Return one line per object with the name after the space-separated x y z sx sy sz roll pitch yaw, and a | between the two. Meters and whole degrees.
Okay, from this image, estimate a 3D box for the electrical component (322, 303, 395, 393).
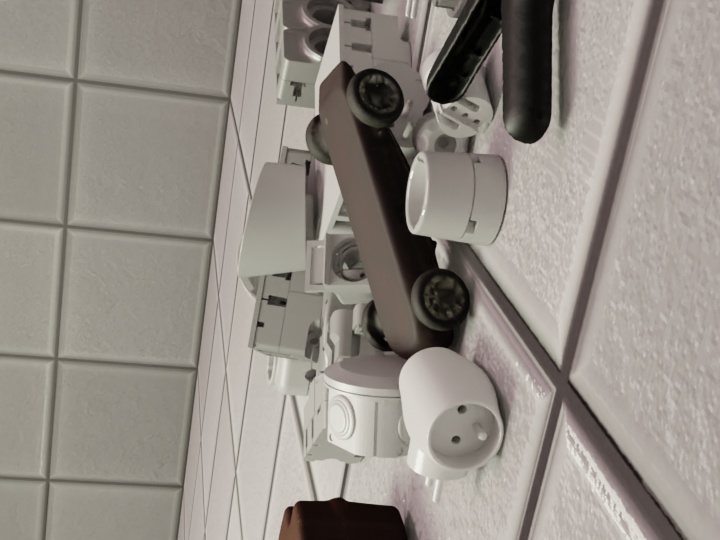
0.001 0.068 0.836 0.078 0.058 0.057 118 157 -61 | electrical component

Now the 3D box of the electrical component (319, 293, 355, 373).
-0.014 0.054 0.943 0.079 0.043 0.077 123 151 -79 | electrical component

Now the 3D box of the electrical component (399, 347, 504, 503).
0.049 0.096 0.626 0.077 0.043 0.079 -118 35 -69 | electrical component

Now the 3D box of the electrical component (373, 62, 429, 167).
0.028 -0.095 0.786 0.073 0.052 0.138 117 155 -60 | electrical component

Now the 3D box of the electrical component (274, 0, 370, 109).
-0.036 -0.230 1.061 0.061 0.089 0.150 108 163 -46 | electrical component

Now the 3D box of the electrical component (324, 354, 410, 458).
0.016 0.087 0.702 0.080 0.080 0.051 -140 51 -76 | electrical component

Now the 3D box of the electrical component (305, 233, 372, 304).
0.000 0.000 0.843 0.063 0.081 0.042 61 -151 -70 | electrical component

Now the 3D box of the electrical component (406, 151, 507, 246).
0.056 -0.044 0.643 0.055 0.047 0.055 -175 90 -78 | electrical component

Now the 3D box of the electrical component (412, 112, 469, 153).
0.051 -0.089 0.719 0.061 0.035 0.035 -112 29 -70 | electrical component

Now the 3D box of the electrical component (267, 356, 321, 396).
-0.064 0.093 1.124 0.095 0.059 0.053 -125 42 -72 | electrical component

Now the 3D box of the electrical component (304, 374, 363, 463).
-0.016 0.122 0.904 0.089 0.050 0.055 117 155 -60 | electrical component

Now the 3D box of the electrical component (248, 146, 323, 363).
-0.051 -0.010 1.015 0.105 0.060 0.186 63 -144 -80 | electrical component

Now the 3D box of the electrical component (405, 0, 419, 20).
0.044 -0.226 0.795 0.077 0.043 0.079 -119 36 -70 | electrical component

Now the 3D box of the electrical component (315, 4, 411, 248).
0.002 -0.113 0.900 0.105 0.060 0.186 114 158 -57 | electrical component

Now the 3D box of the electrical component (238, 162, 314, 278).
-0.072 -0.043 0.919 0.099 0.064 0.099 179 90 -88 | electrical component

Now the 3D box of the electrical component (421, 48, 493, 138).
0.061 -0.111 0.671 0.040 0.040 0.046 109 157 -49 | electrical component

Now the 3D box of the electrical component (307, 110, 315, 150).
-0.023 -0.133 1.072 0.079 0.043 0.077 -137 57 -66 | electrical component

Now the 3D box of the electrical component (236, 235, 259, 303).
-0.073 -0.003 1.110 0.060 0.108 0.108 118 155 -75 | electrical component
